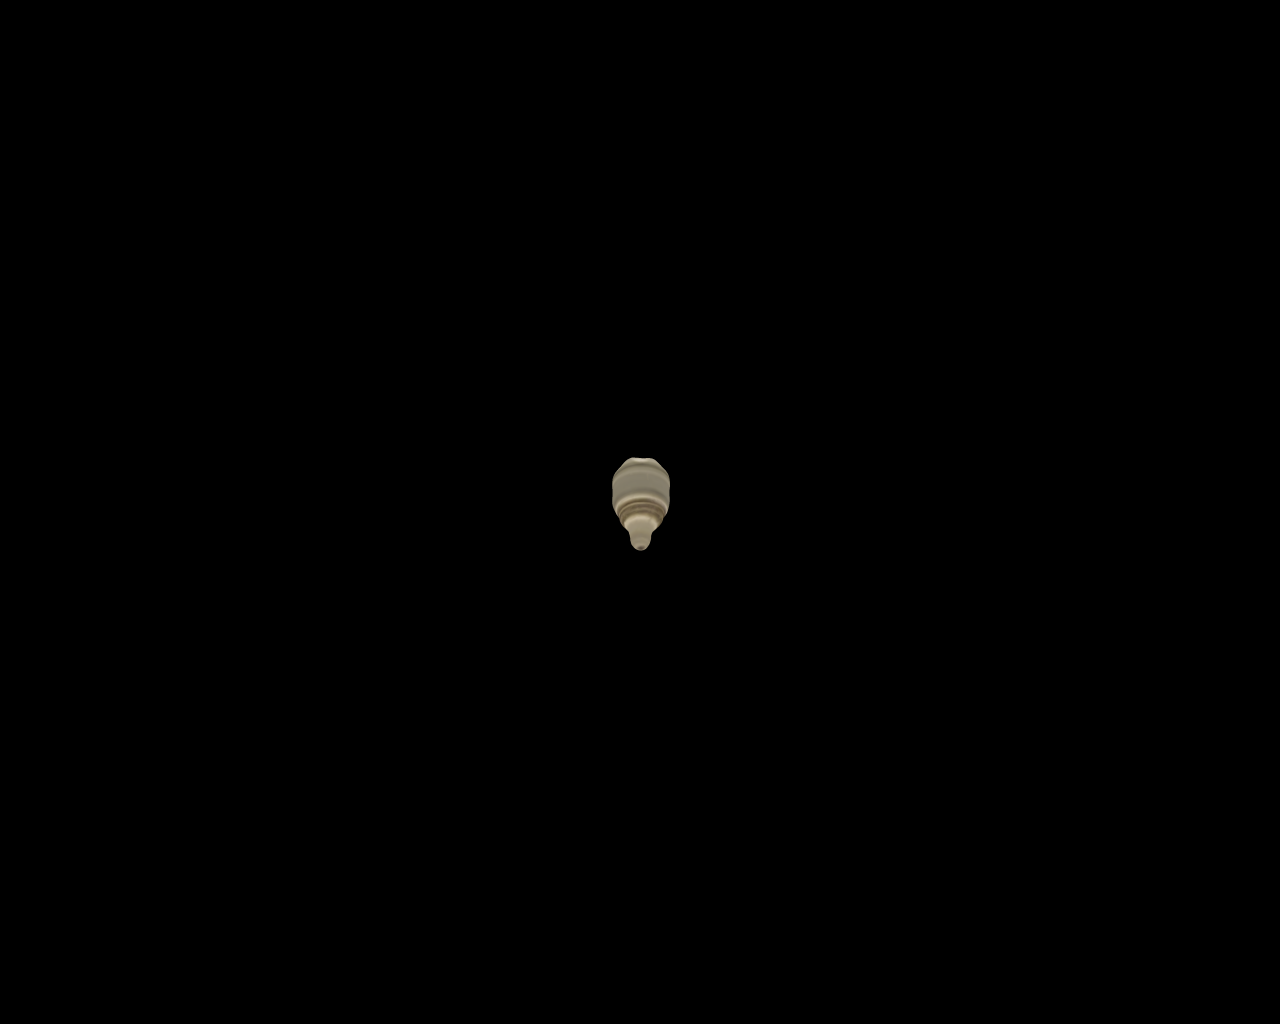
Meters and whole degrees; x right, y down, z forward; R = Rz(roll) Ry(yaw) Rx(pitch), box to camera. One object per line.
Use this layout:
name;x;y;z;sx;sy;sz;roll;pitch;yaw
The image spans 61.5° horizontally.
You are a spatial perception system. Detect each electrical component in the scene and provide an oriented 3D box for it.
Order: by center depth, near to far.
electrical component;0.001;-0.003;0.650;0.035;0.061;0.035;0;-37;0
